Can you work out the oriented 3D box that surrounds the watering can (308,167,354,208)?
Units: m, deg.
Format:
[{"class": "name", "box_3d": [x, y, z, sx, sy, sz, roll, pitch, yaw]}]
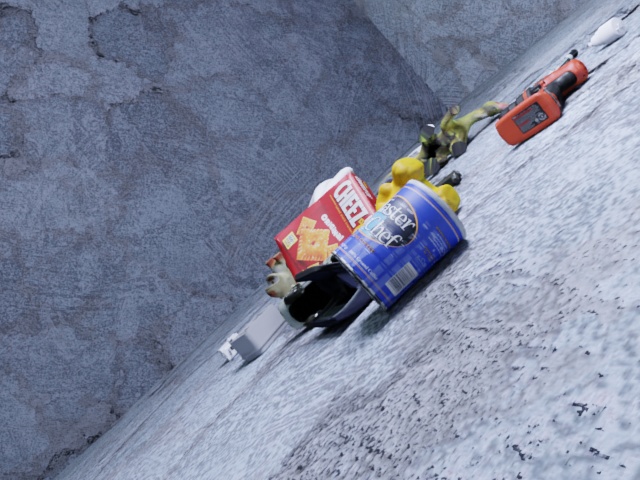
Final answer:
[{"class": "watering can", "box_3d": [0.004, -0.074, 1.471, 0.355, 0.104, 0.219, -52, -14, -44]}]

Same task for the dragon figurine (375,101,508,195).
[{"class": "dragon figurine", "box_3d": [0.341, -0.263, 1.447, 0.405, 0.123, 0.245, -35, -5, 27]}]
